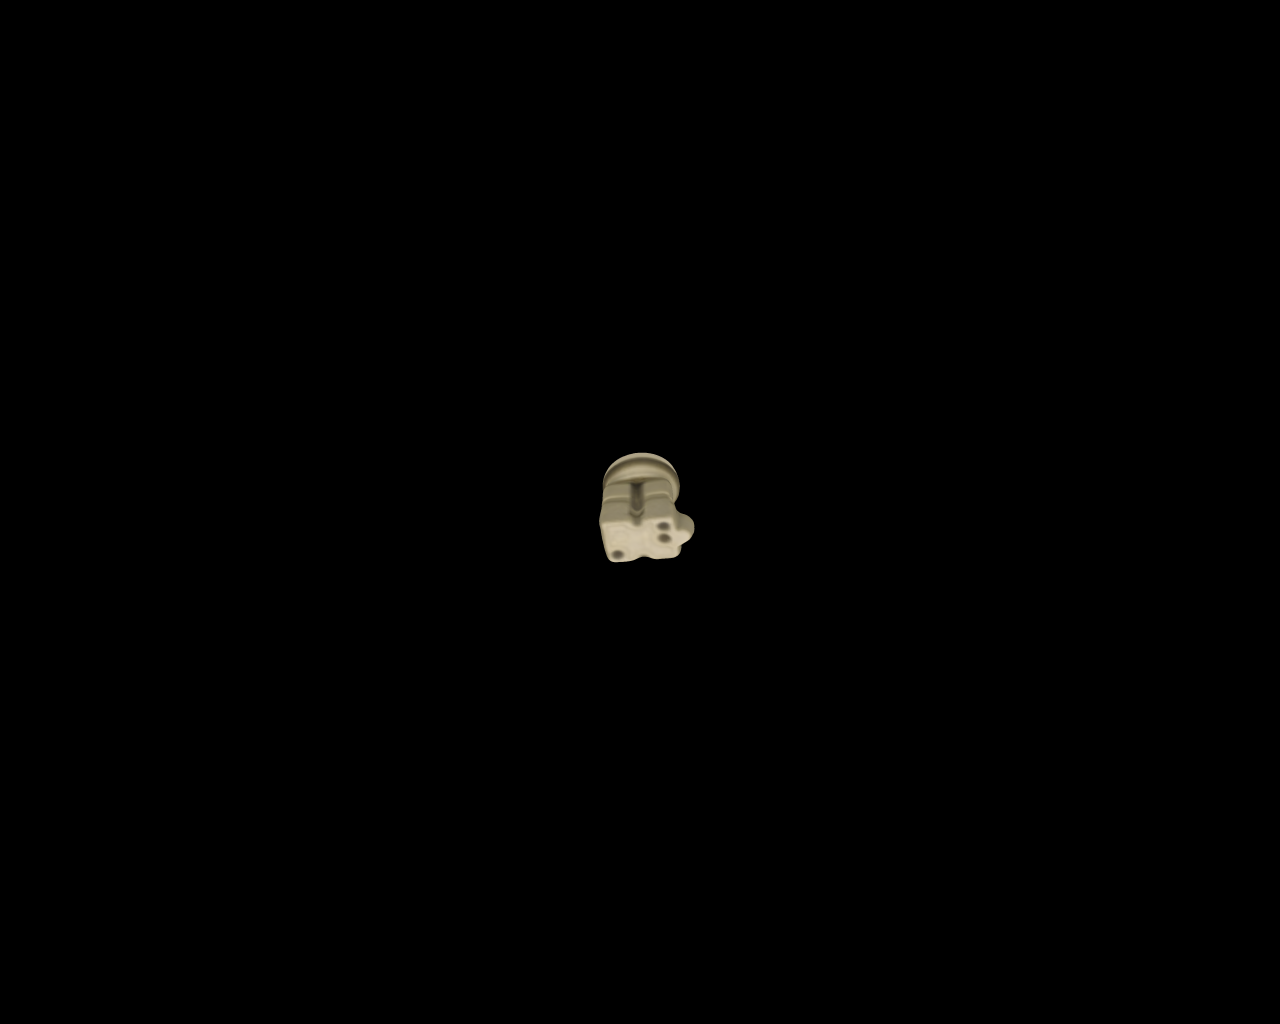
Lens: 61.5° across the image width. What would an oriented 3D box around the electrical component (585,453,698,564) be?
[{"bbox_3d":[0.001,-0.003,0.650,0.066,0.048,0.055,-4,44,4],"label":"electrical component"}]
